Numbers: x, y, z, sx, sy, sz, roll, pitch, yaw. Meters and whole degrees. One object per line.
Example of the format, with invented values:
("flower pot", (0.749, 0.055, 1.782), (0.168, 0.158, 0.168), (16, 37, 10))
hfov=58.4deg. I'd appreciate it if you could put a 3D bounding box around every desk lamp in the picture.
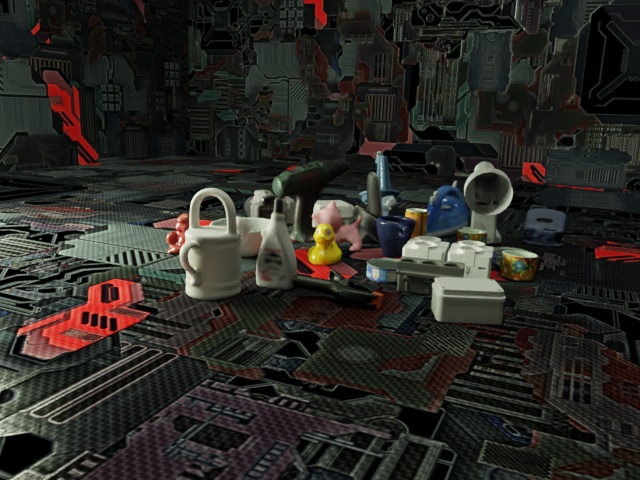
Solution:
("desk lamp", (0.437, -0.098, 1.531), (0.117, 0.213, 0.203), (4, 13, 9))

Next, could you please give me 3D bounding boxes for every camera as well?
("camera", (-0.160, -0.102, 1.706), (0.143, 0.101, 0.136), (-5, 15, -28))

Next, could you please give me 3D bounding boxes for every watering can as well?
("watering can", (-0.192, 0.000, 1.044), (0.101, 0.194, 0.173), (3, 13, 5))

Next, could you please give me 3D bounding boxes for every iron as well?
("iron", (0.350, -0.091, 1.648), (0.118, 0.141, 0.259), (9, 15, 29))

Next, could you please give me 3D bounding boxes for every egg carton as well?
("egg carton", (0.029, -0.078, 1.704), (0.150, 0.069, 0.107), (-2, 14, -19))

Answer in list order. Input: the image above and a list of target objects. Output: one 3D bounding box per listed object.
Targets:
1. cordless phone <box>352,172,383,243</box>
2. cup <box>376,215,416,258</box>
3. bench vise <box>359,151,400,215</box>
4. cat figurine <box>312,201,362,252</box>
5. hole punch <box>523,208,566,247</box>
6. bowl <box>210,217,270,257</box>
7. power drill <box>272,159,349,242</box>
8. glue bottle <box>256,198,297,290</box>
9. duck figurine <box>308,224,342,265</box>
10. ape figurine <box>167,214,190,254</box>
("cordless phone", (0.137, -0.092, 1.521), (0.094, 0.185, 0.147), (-1, 13, -12))
("cup", (0.180, -0.002, 1.336), (0.092, 0.095, 0.117), (-1, 13, -15))
("bench vise", (0.198, -0.149, 1.703), (0.122, 0.220, 0.206), (-5, 15, -27))
("cat figurine", (0.043, -0.036, 1.412), (0.128, 0.118, 0.067), (2, 13, -1))
("hole punch", (0.612, -0.035, 1.557), (0.108, 0.091, 0.101), (8, 14, 23))
("bowl", (-0.171, -0.002, 1.328), (0.167, 0.075, 0.167), (2, 13, 0))
("power drill", (-0.020, -0.106, 1.504), (0.230, 0.208, 0.075), (-8, 16, -38))
("glue bottle", (-0.081, 0.006, 1.083), (0.078, 0.173, 0.037), (5, 13, 14))
("duck figurine", (0.012, 0.005, 1.301), (0.077, 0.086, 0.105), (6, 13, 16))
("ape figurine", (-0.313, -0.016, 1.324), (0.077, 0.092, 0.076), (14, 18, 42))
